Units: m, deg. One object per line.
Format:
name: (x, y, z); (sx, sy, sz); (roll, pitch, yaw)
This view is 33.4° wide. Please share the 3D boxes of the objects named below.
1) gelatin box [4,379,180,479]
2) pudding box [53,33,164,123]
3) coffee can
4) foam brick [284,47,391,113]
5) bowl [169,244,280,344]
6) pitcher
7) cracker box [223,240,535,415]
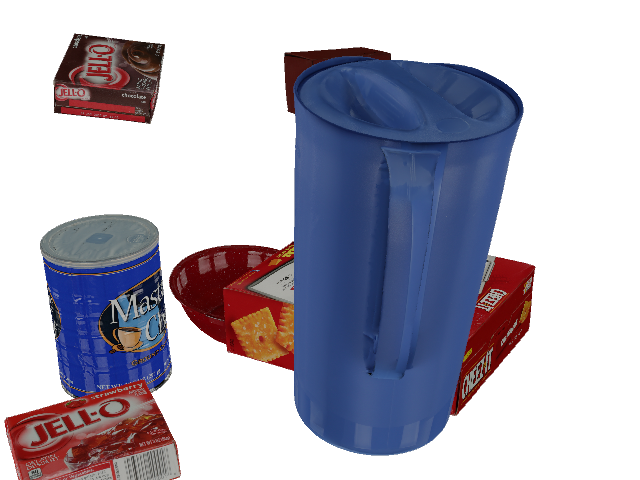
gelatin box: (-0.135, 0.121, 0.629); (0.089, 0.030, 0.073); (-13, 27, -19)
pudding box: (-0.197, -0.153, 1.003); (0.090, 0.039, 0.113); (7, 31, -6)
coffee can: (-0.190, 0.060, 0.958); (0.103, 0.140, 0.103); (-2, 24, 1)
foam brick: (0.015, -0.134, 0.904); (0.078, 0.051, 0.053); (-9, 19, -25)
bowl: (-0.079, 0.065, 1.127); (0.162, 0.055, 0.162); (4, 28, -2)
pitcher: (0.042, 0.019, 0.665); (0.149, 0.243, 0.145); (-24, 40, -39)
cracker box: (0.051, 0.059, 0.901); (0.214, 0.072, 0.163); (13, 27, 28)
